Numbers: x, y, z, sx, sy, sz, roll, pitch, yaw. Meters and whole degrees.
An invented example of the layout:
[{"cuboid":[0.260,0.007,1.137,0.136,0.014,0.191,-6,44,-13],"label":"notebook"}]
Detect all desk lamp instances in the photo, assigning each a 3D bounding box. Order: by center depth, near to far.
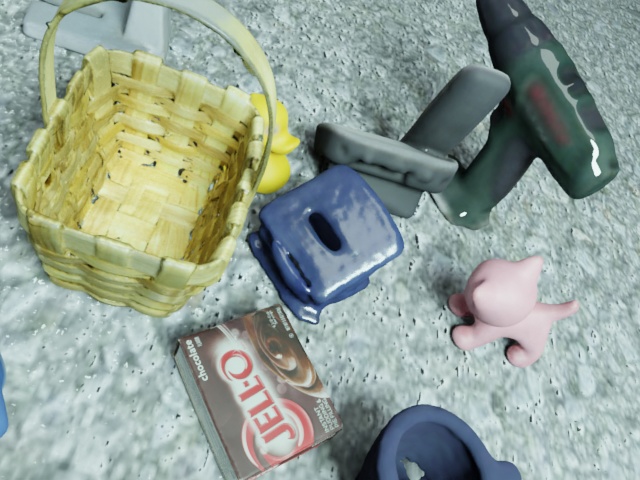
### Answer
[{"cuboid":[-0.159,-0.268,0.535,0.204,0.213,0.118,12,53,-19],"label":"desk lamp"}]

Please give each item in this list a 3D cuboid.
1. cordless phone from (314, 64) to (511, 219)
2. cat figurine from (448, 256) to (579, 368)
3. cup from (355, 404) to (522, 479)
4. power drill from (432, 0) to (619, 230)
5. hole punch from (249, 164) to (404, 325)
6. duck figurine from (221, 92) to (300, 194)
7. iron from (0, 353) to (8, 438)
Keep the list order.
[{"cuboid":[0.086,-0.116,0.570,0.148,0.185,0.094,10,53,-20],"label":"cordless phone"},{"cuboid":[0.181,0.060,0.538,0.128,0.117,0.067,16,52,-16],"label":"cat figurine"},{"cuboid":[0.076,0.178,0.415,0.118,0.095,0.091,9,54,-21],"label":"cup"},{"cuboid":[0.192,-0.118,0.610,0.076,0.208,0.229,-21,69,-36],"label":"power drill"},{"cuboid":[0.005,0.002,0.507,0.101,0.091,0.108,-23,70,-37],"label":"hole punch"},{"cuboid":[-0.064,-0.105,0.551,0.104,0.086,0.078,39,49,3],"label":"duck figurine"},{"cuboid":[-0.275,0.007,0.328,0.119,0.141,0.258,-20,68,-36],"label":"iron"}]
